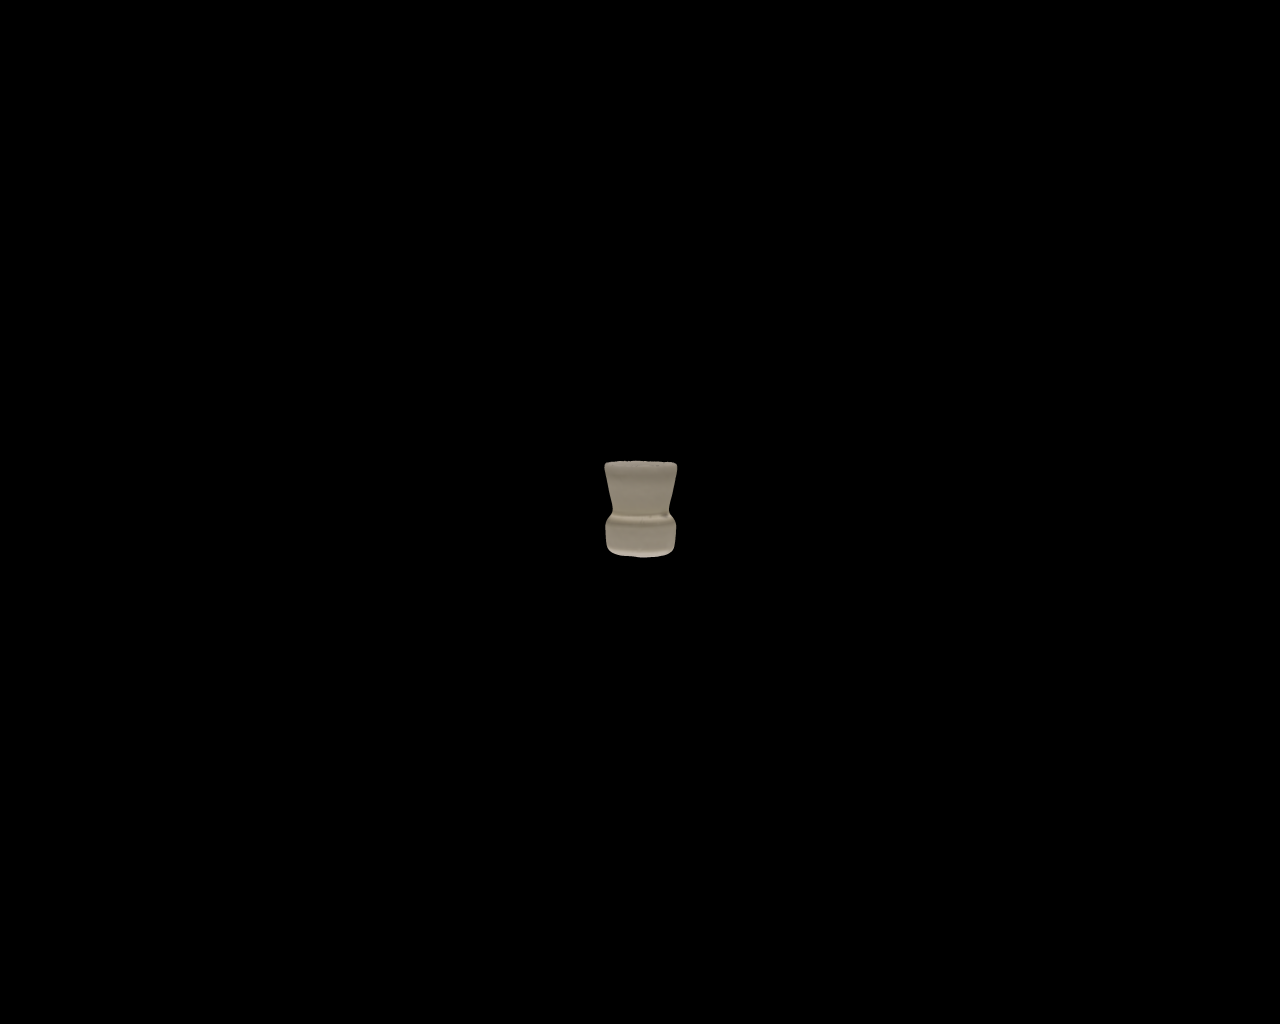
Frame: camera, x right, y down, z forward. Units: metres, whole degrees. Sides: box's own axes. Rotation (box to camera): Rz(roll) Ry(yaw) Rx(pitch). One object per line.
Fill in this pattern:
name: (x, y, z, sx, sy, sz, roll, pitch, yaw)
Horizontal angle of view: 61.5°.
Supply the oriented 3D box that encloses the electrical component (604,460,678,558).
electrical component: (0.001, -0.003, 0.650, 0.045, 0.055, 0.045, 0, 7, 0)
